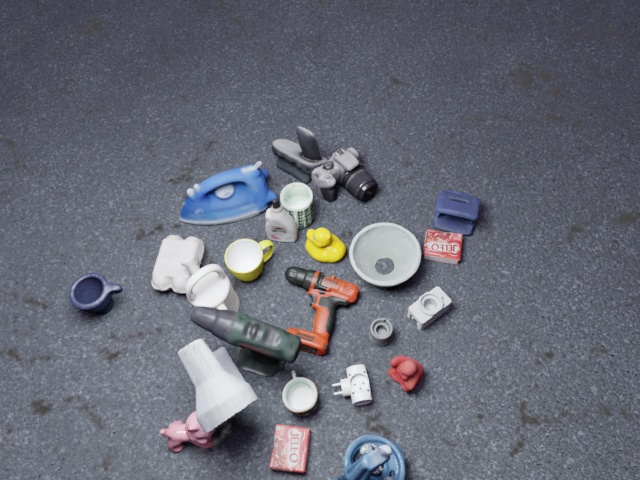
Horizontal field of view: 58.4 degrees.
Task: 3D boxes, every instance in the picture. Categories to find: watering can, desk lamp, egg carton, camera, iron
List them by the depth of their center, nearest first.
[{"bbox_3d":[-0.213,0.297,1.169,0.118,0.214,0.203,-32,64,-13],"label":"desk lamp"},{"bbox_3d":[-0.253,0.110,1.284,0.172,0.194,0.101,27,67,17],"label":"watering can"},{"bbox_3d":[-0.342,0.058,1.389,0.107,0.069,0.150,5,62,6],"label":"egg carton"},{"bbox_3d":[-0.246,-0.122,1.440,0.258,0.141,0.118,-19,62,-6],"label":"iron"},{"bbox_3d":[0.070,-0.158,1.462,0.143,0.101,0.136,-37,65,-15],"label":"camera"}]

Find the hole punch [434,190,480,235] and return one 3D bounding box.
[{"bbox_3d":[0.335,-0.079,1.407,0.108,0.091,0.101,13,63,11],"label":"hole punch"}]

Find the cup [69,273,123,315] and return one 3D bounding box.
[{"bbox_3d":[-0.512,0.133,1.345,0.117,0.095,0.091,-10,61,-1],"label":"cup"}]

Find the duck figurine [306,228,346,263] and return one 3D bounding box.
[{"bbox_3d":[0.013,0.005,1.386,0.104,0.086,0.077,21,65,14],"label":"duck figurine"}]

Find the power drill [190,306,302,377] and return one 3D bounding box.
[{"bbox_3d":[-0.148,0.217,1.211,0.229,0.208,0.076,13,63,11],"label":"power drill"}]

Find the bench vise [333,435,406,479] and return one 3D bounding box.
[{"bbox_3d":[0.079,0.449,1.064,0.121,0.220,0.208,36,69,21],"label":"bench vise"}]

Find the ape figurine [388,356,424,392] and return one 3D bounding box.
[{"bbox_3d":[0.186,0.280,1.221,0.076,0.092,0.078,-7,61,0],"label":"ape figurine"}]

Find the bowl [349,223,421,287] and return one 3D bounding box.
[{"bbox_3d":[0.153,0.046,1.360,0.167,0.075,0.167,-1,61,3],"label":"bowl"}]

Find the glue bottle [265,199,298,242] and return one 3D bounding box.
[{"bbox_3d":[-0.098,-0.050,1.373,0.078,0.173,0.037,3,62,6],"label":"glue bottle"}]

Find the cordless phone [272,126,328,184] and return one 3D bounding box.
[{"bbox_3d":[-0.057,-0.246,1.470,0.147,0.185,0.094,27,67,17],"label":"cordless phone"}]

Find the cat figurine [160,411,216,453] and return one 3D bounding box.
[{"bbox_3d":[-0.263,0.389,1.177,0.128,0.118,0.067,-9,61,-1],"label":"cat figurine"}]
